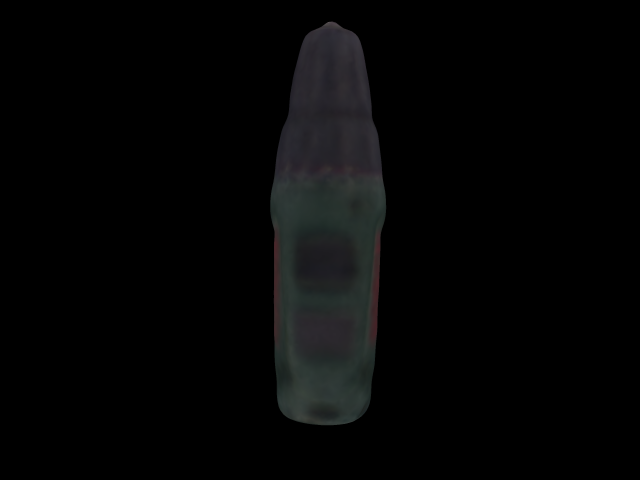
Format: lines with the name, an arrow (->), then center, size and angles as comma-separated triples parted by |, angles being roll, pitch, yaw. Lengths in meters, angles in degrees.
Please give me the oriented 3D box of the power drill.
power drill -> 0.004, 0.001, 0.400 | 0.075, 0.208, 0.230 | 0, 82, 0
